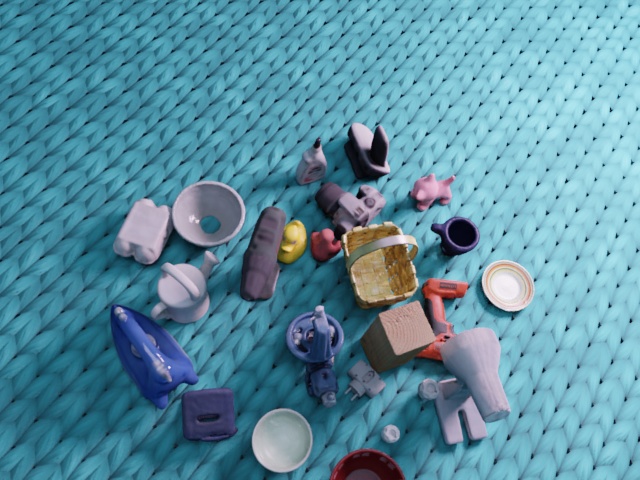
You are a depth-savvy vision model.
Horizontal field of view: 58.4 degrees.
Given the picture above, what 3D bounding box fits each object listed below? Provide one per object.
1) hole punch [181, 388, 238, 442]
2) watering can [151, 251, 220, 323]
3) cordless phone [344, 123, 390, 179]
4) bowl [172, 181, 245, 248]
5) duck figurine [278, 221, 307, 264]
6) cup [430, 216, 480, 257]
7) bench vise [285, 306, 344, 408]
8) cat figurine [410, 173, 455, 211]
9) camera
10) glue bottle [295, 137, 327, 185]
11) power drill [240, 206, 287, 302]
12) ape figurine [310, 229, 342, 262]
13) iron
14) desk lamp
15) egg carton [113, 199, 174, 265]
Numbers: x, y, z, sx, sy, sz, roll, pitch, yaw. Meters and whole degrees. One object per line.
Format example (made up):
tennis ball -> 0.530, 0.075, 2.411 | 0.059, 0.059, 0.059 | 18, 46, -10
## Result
hole punch -> -0.222, 0.353, 1.153 | 0.109, 0.091, 0.101 | -4, 67, -9
watering can -> -0.284, 0.095, 1.201 | 0.101, 0.194, 0.173 | 20, 65, 2
cordless phone -> 0.129, -0.247, 1.413 | 0.094, 0.185, 0.147 | -20, 71, -15
bowl -> -0.257, -0.049, 1.333 | 0.167, 0.075, 0.167 | 3, 66, -7
duck figurine -> -0.067, -0.006, 1.335 | 0.077, 0.086, 0.104 | 21, 65, 2
cup -> 0.314, -0.002, 1.382 | 0.117, 0.095, 0.092 | 17, 65, 0
bench vise -> 0.010, 0.225, 1.171 | 0.122, 0.219, 0.207 | -28, 73, -18
cat figurine -> 0.277, -0.128, 1.419 | 0.128, 0.118, 0.067 | -19, 70, -15
camera -> 0.066, -0.090, 1.382 | 0.136, 0.101, 0.143 | 44, 68, 12
glue bottle -> -0.015, -0.195, 1.376 | 0.078, 0.173, 0.037 | -23, 71, -17
power drill -> -0.126, 0.053, 1.234 | 0.075, 0.208, 0.230 | 13, 65, -2
ape figurine -> 0.012, 0.005, 1.338 | 0.077, 0.092, 0.076 | 39, 67, 10
iron -> -0.364, 0.211, 1.168 | 0.119, 0.141, 0.258 | -38, 76, -21
desk lamp -> 0.314, 0.304, 1.183 | 0.118, 0.213, 0.203 | -7, 68, -11
egg carton -> -0.395, -0.019, 1.303 | 0.107, 0.069, 0.150 | 18, 65, 0
